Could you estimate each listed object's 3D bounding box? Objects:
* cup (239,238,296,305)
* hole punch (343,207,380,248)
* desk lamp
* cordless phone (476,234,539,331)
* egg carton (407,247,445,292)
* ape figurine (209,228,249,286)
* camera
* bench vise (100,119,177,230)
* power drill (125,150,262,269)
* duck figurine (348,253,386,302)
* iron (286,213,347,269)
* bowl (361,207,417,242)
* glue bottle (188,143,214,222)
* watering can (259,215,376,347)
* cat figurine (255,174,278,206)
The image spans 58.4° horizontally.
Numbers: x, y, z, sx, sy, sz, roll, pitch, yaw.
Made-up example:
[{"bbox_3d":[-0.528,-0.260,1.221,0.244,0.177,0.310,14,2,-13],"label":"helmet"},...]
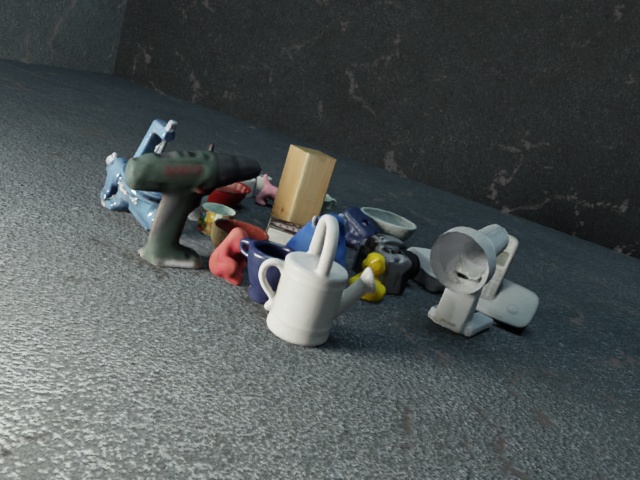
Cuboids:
[{"bbox_3d":[-0.097,0.054,0.962,0.117,0.095,0.092,25,17,23],"label":"cup"},{"bbox_3d":[0.106,-0.030,1.488,0.101,0.091,0.109,24,16,20],"label":"hole punch"},{"bbox_3d":[0.288,0.071,1.112,0.117,0.213,0.204,28,18,32],"label":"desk lamp"},{"bbox_3d":[0.411,0.090,1.242,0.147,0.185,0.094,23,16,18],"label":"cordless phone"},{"bbox_3d":[0.266,0.070,1.365,0.107,0.069,0.150,8,18,-32],"label":"egg carton"},{"bbox_3d":[-0.152,0.023,1.012,0.076,0.092,0.078,25,17,23],"label":"ape figurine"},{"bbox_3d":[0.164,0.048,1.265,0.137,0.101,0.142,9,18,-30],"label":"camera"},{"bbox_3d":[-0.357,-0.146,1.125,0.207,0.220,0.122,22,16,15],"label":"bench vise"},{"bbox_3d":[-0.227,-0.060,0.993,0.230,0.208,0.075,7,19,-35],"label":"power drill"},{"bbox_3d":[0.104,0.069,1.153,0.077,0.086,0.104,17,15,-5],"label":"duck figurine"},{"bbox_3d":[0.011,0.004,1.168,0.118,0.141,0.259,22,16,16],"label":"iron"},{"bbox_3d":[0.182,-0.031,1.608,0.167,0.075,0.167,17,15,-4],"label":"bowl"},{"bbox_3d":[-0.261,-0.132,1.272,0.037,0.173,0.078,10,17,-27],"label":"glue bottle"},{"bbox_3d":[-0.001,0.055,0.878,0.173,0.194,0.100,8,18,-33],"label":"watering can"},{"bbox_3d":[-0.104,-0.144,1.595,0.128,0.118,0.067,16,15,-7],"label":"cat figurine"}]
